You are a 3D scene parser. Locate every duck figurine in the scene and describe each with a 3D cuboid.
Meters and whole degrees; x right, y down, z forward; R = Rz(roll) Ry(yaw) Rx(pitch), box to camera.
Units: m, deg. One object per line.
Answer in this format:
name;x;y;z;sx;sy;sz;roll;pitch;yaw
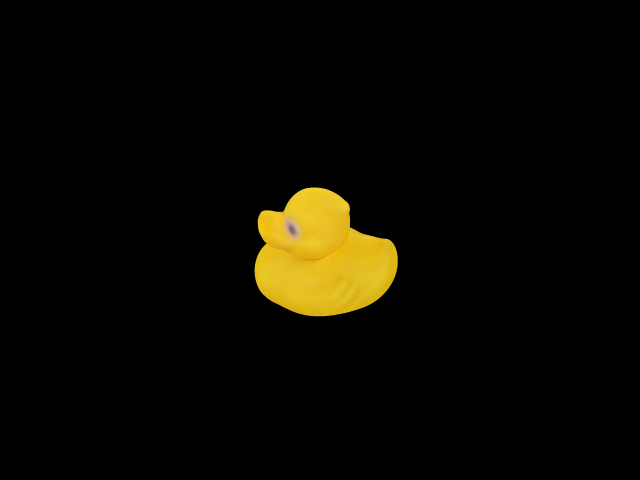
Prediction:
duck figurine;0.004;0.001;0.400;0.104;0.086;0.077;2;50;2
